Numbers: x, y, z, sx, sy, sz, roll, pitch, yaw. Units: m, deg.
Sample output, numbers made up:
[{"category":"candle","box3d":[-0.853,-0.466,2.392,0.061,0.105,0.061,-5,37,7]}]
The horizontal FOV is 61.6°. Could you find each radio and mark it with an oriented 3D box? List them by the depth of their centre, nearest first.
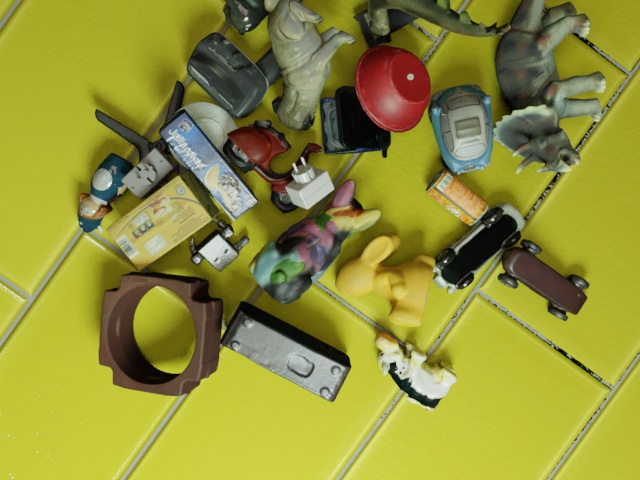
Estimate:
[{"category":"radio","box3d":[-0.058,0.194,0.950,0.230,0.131,0.073,27,89,-2]}]

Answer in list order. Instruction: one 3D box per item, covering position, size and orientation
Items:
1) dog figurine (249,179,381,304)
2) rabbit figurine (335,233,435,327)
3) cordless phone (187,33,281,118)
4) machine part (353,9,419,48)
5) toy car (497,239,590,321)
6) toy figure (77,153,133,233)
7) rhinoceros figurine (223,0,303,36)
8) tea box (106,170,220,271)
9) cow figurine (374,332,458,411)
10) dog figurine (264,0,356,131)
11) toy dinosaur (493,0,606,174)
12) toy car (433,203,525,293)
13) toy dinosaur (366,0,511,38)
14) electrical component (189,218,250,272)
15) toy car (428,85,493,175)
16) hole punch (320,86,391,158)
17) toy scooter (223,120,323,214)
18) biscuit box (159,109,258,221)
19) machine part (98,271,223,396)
[{"category":"dog figurine","box3d":[-0.002,-0.003,0.929,0.219,0.191,0.108,-43,86,15]},{"category":"rabbit figurine","box3d":[0.112,0.068,0.963,0.173,0.122,0.162,9,98,17]},{"category":"cordless phone","box3d":[-0.134,-0.327,0.969,0.146,0.089,0.184,44,79,-1]},{"category":"machine part","box3d":[0.139,-0.410,0.985,0.139,0.039,0.084,-27,84,1]},{"category":"toy car","box3d":[0.411,0.075,0.988,0.202,0.053,0.089,30,90,-21]},{"category":"toy figure","box3d":[-0.397,-0.082,0.972,0.064,0.057,0.154,32,93,36]},{"category":"rhinoceros figurine","box3d":[-0.088,-0.439,0.945,0.190,0.073,0.112,-43,76,-15]},{"category":"tea box","box3d":[-0.275,-0.035,0.950,0.170,0.068,0.098,-32,102,10]},{"category":"cow figurine","box3d":[0.161,0.241,0.993,0.167,0.068,0.098,30,97,-1]},{"category":"dog figurine","box3d":[-0.053,-0.298,0.921,0.172,0.121,0.190,29,107,-13]},{"category":"toy dinosaur","box3d":[0.382,-0.302,0.957,0.192,0.131,0.404,-15,81,14]},{"category":"toy car","box3d":[0.290,0.015,0.993,0.202,0.056,0.073,-42,99,1]},{"category":"toy dinosaur","box3d":[0.111,-0.428,0.866,0.472,0.198,0.105,42,86,18]},{"category":"electrical component","box3d":[-0.191,0.009,0.987,0.102,0.045,0.078,-46,121,3]},{"category":"toy car","box3d":[0.254,-0.199,0.955,0.109,0.103,0.161,-8,92,11]},{"category":"hole punch","box3d":[0.062,-0.212,0.973,0.116,0.092,0.142,-5,88,-28]},{"category":"toy scooter","box3d":[-0.076,-0.151,0.968,0.184,0.075,0.135,44,91,-6]},{"category":"biscuit box","box3d":[-0.194,-0.130,0.939,0.059,0.063,0.202,-39,114,0]},{"category":"machine part","box3d":[-0.277,0.160,0.946,0.202,0.087,0.201,5,90,15]}]
